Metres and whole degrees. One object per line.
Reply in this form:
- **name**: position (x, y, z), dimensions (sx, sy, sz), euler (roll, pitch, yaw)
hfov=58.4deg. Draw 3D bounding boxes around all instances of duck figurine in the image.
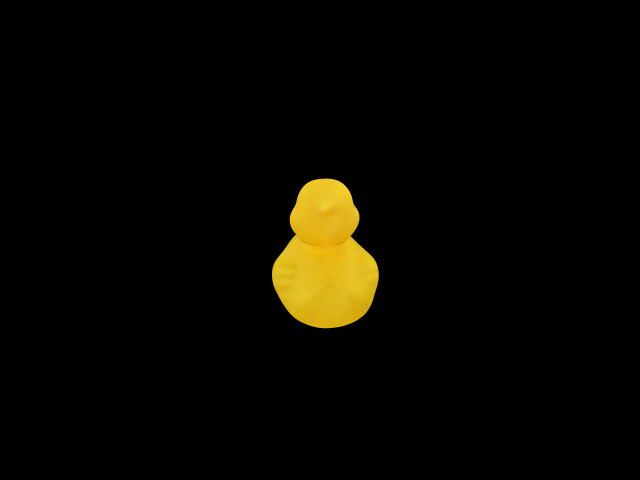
- **duck figurine**: position (0.004, 0.001, 0.400), dimensions (0.077, 0.086, 0.104), euler (-3, 37, -4)
